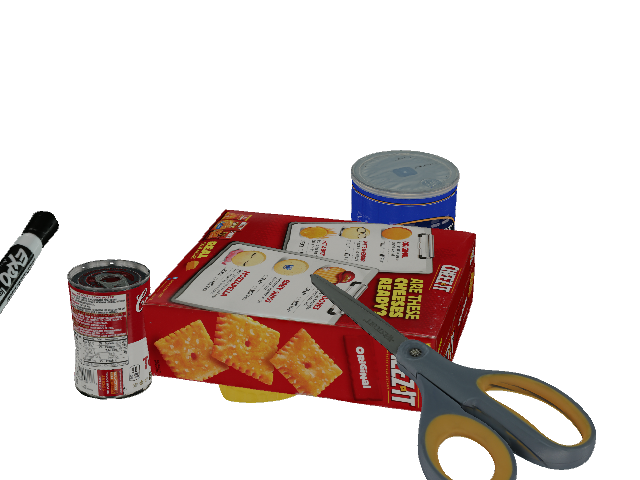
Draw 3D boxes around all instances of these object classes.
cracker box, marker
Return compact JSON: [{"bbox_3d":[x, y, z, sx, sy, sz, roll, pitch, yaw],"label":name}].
[{"bbox_3d":[-0.002,0.048,0.805,0.214,0.072,0.164,6,28,16],"label":"cracker box"},{"bbox_3d":[-0.193,0.020,0.663,0.020,0.020,0.121,0,37,16],"label":"marker"}]

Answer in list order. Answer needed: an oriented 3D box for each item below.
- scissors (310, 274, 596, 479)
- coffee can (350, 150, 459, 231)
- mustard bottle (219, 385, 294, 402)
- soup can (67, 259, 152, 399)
[{"bbox_3d":[0.046,0.077,0.568,0.202,0.016,0.096,23,45,32],"label":"scissors"},{"bbox_3d":[0.080,-0.004,1.040,0.103,0.140,0.103,0,27,0],"label":"coffee can"},{"bbox_3d":[-0.062,0.080,1.161,0.096,0.192,0.058,-3,21,-13],"label":"mustard bottle"},{"bbox_3d":[-0.177,0.075,0.903,0.068,0.102,0.068,1,19,-1],"label":"soup can"}]
